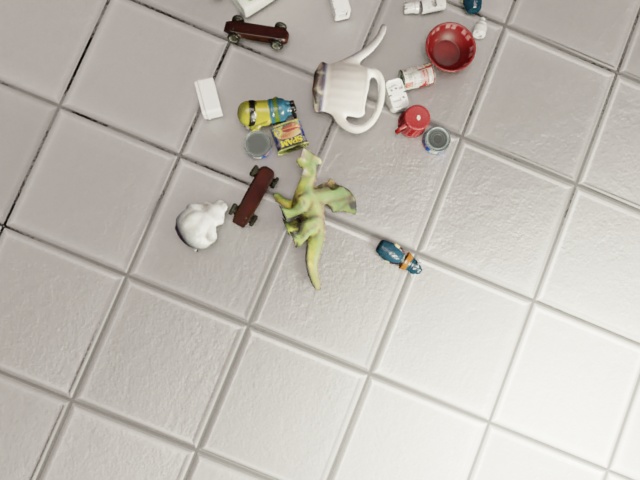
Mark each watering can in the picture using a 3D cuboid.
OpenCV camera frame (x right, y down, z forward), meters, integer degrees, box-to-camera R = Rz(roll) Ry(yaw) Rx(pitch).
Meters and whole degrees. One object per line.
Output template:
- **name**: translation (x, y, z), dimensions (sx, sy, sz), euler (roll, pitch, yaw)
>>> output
- **watering can**: translation (0.093, -0.504, 1.590), dimensions (0.224, 0.104, 0.348), euler (7, 87, -1)

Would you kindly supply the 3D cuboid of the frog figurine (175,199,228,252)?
- **frog figurine**: translation (-0.344, -0.053, 1.534), dimensions (0.159, 0.121, 0.139), euler (-33, 70, 7)

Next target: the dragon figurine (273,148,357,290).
- **dragon figurine**: translation (0.005, -0.079, 1.567), dimensions (0.244, 0.122, 0.409), euler (-25, 95, -12)
